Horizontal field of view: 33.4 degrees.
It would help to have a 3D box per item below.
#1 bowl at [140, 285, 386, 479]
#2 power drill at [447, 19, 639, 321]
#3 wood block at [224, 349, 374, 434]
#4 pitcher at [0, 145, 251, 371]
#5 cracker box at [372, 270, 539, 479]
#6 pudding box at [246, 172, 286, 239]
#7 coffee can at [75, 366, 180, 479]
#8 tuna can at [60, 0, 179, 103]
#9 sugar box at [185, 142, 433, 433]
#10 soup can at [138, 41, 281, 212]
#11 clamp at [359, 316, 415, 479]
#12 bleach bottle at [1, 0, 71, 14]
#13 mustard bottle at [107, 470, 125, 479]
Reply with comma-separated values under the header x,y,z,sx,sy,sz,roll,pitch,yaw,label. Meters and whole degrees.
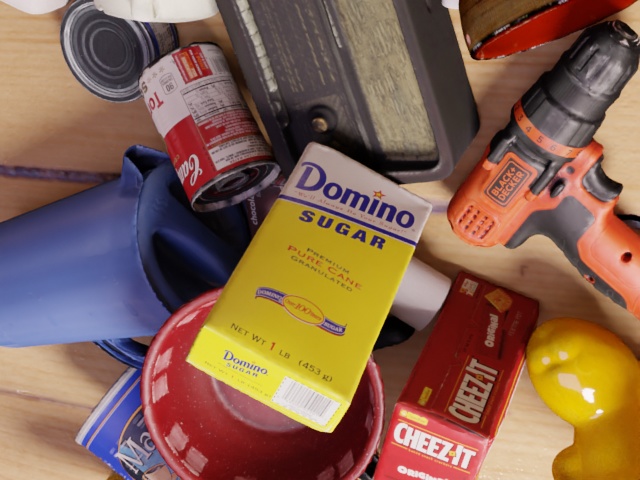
x,y,z,sx,sy,sz,roll,pitch,yaw,label
-0.035,0.098,0.711,0.162,0.055,0.162,2,105,8,bowl
0.194,-0.025,0.678,0.187,0.057,0.185,38,132,5,power drill
-0.045,0.161,0.808,0.090,0.090,0.206,25,107,1,wood block
-0.174,0.030,0.856,0.243,0.144,0.149,-12,70,36,pitcher
0.086,0.156,0.773,0.072,0.164,0.214,21,126,11,cracker box
-0.005,0.001,0.805,0.090,0.039,0.113,8,122,23,pudding box
-0.127,0.177,0.932,0.140,0.102,0.103,38,128,2,coffee can
-0.150,-0.146,0.794,0.086,0.033,0.086,13,123,20,tuna can
-0.001,0.022,0.642,0.093,0.176,0.048,28,139,-2,sugar box
-0.079,-0.080,0.754,0.069,0.068,0.102,-36,74,37,soup can
-0.027,0.116,0.885,0.210,0.036,0.164,11,120,18,clamp
-0.184,-0.283,0.713,0.102,0.068,0.251,31,125,7,bleach bottle
-0.194,0.261,0.960,0.096,0.191,0.058,-30,102,36,mustard bottle
